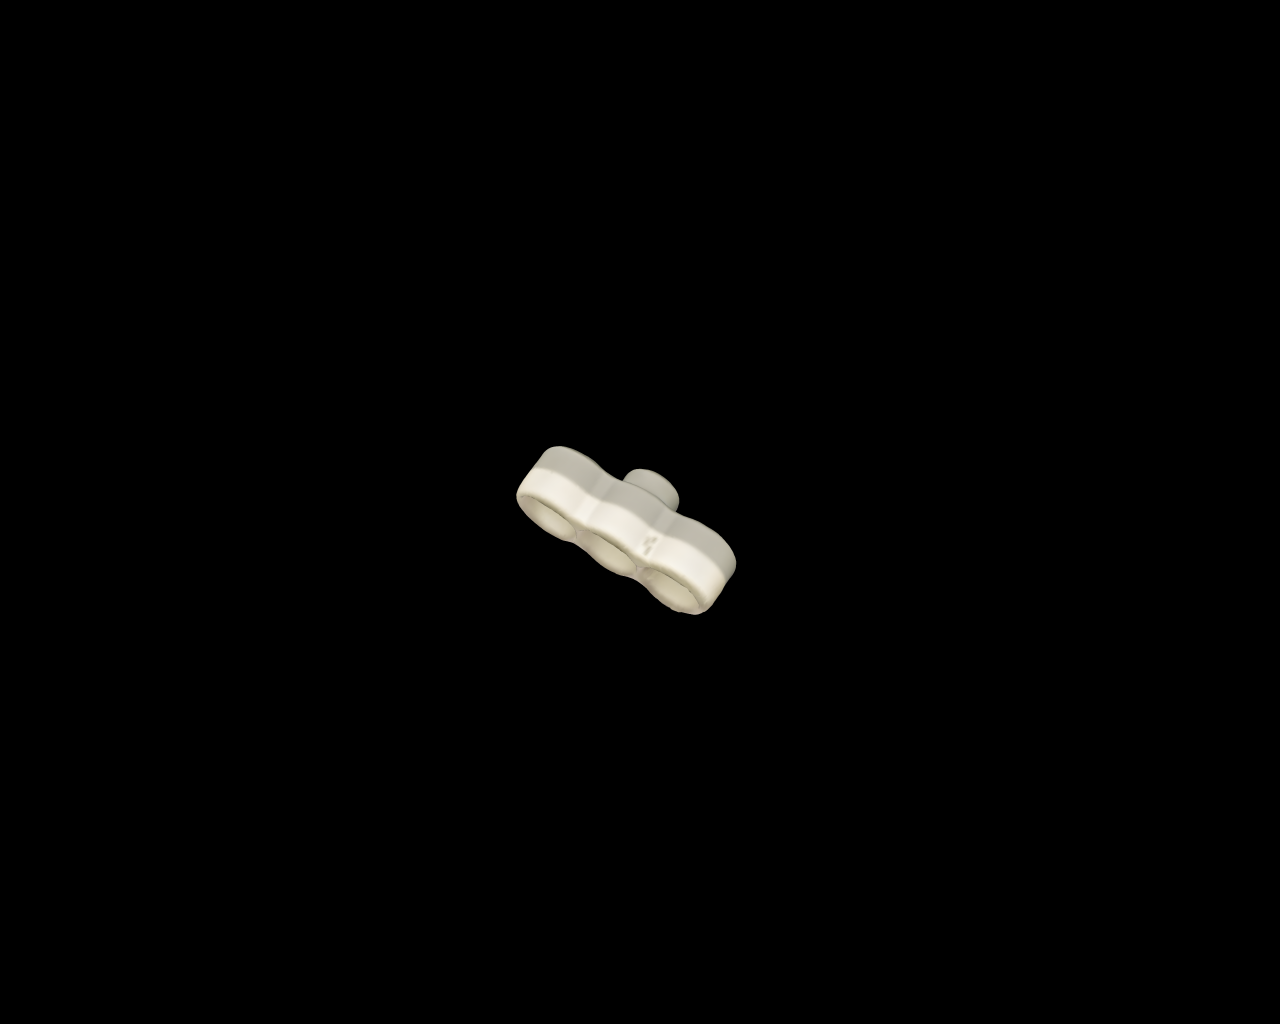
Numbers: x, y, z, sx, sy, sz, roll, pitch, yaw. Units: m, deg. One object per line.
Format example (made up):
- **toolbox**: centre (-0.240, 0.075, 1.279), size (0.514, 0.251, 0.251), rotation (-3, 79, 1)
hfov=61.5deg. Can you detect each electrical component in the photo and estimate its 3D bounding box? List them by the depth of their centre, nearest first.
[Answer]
- **electrical component**: centre (0.001, -0.003, 0.650), size (0.138, 0.074, 0.052), rotation (30, -23, 14)
